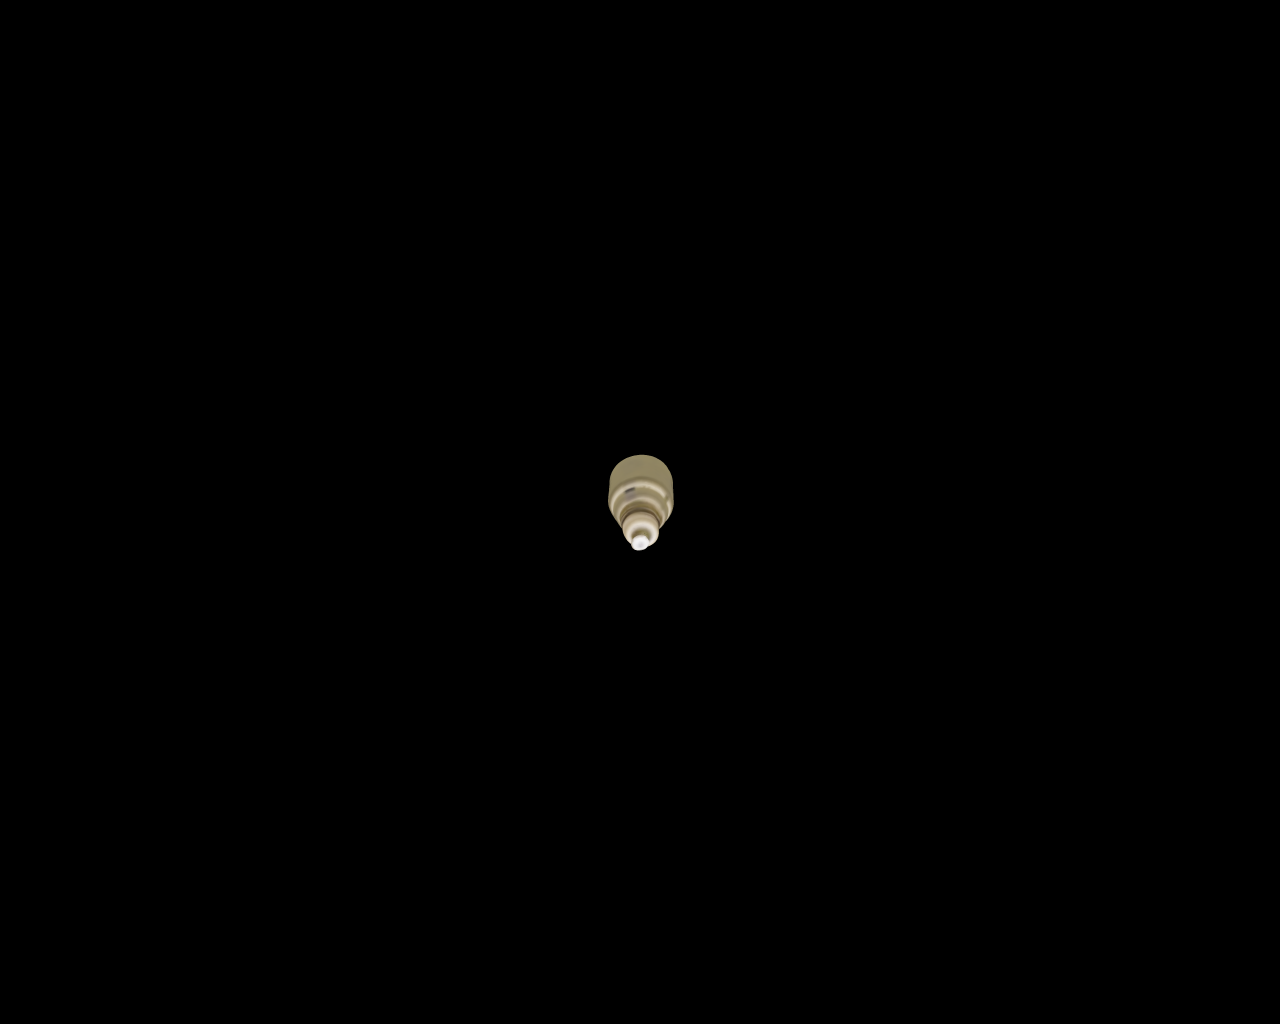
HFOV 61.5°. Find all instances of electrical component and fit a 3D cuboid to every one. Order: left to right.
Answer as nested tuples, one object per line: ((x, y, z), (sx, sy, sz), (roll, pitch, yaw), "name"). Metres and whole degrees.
((0.001, -0.003, 0.650), (0.040, 0.040, 0.078), (0, 35, 0), "electrical component")
